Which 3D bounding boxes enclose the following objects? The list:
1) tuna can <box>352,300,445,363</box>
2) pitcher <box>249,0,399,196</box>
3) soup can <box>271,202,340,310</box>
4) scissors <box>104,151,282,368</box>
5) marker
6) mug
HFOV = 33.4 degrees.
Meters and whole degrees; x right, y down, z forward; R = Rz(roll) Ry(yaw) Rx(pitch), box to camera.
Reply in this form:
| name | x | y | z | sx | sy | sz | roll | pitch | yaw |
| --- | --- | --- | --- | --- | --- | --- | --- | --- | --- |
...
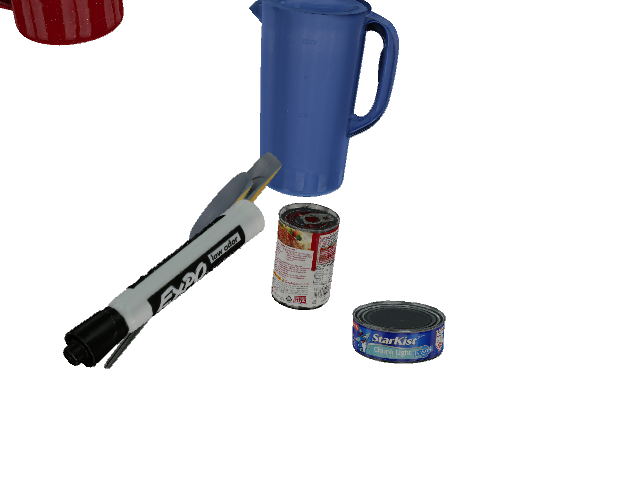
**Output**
| name | x | y | z | sx | sy | sz | roll | pitch | yaw |
| --- | --- | --- | --- | --- | --- | --- | --- | --- | --- |
| tuna can | 0.072 | 0.084 | 0.986 | 0.086 | 0.034 | 0.086 | 1 | 14 | 0 |
| pitcher | -0.004 | -0.180 | 1.317 | 0.144 | 0.243 | 0.149 | -9 | 28 | -28 |
| soup can | -0.017 | 0.018 | 1.191 | 0.068 | 0.102 | 0.068 | 6 | 27 | -3 |
| scissors | -0.097 | 0.018 | 0.738 | 0.016 | 0.202 | 0.096 | 40 | 3 | 3 |
| marker | -0.071 | 0.019 | 0.494 | 0.020 | 0.020 | 0.120 | 0 | 31 | 46 |
| mug | -0.203 | -0.197 | 0.789 | 0.117 | 0.081 | 0.093 | -1 | 36 | 1 |
